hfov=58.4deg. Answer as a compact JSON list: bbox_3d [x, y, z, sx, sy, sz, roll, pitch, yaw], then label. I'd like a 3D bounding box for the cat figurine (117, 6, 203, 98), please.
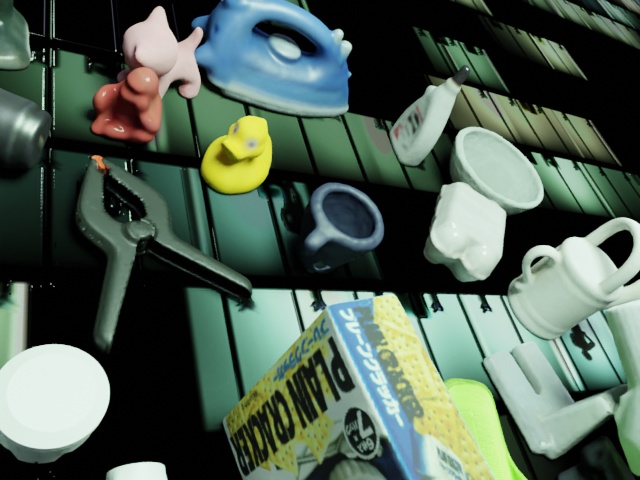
[{"bbox_3d":[-0.190,-0.224,0.689,0.067,0.117,0.128,45,44,8],"label":"cat figurine"}]

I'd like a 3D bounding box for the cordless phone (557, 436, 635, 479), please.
[{"bbox_3d":[0.360,0.264,0.594,0.094,0.185,0.147,-5,58,-36],"label":"cordless phone"}]

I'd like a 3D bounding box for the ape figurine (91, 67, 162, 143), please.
[{"bbox_3d":[-0.206,-0.154,0.638,0.078,0.092,0.076,45,44,7],"label":"ape figurine"}]

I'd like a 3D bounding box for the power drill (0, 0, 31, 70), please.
[{"bbox_3d":[-0.328,-0.285,0.583,0.076,0.208,0.229,0,55,-33],"label":"power drill"}]

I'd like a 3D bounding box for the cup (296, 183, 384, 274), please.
[{"bbox_3d":[0.006,0.002,0.645,0.091,0.095,0.118,44,44,7],"label":"cup"}]

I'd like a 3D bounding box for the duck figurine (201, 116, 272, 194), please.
[{"bbox_3d":[-0.089,-0.112,0.685,0.077,0.086,0.105,42,43,4],"label":"duck figurine"}]

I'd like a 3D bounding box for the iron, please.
[{"bbox_3d":[-0.044,-0.267,0.803,0.259,0.141,0.118,12,49,-25],"label":"iron"}]

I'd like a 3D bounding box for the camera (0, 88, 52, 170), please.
[{"bbox_3d":[-0.327,-0.111,0.516,0.137,0.100,0.143,21,46,-17],"label":"camera"}]

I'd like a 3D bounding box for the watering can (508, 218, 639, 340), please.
[{"bbox_3d":[0.360,0.047,0.769,0.173,0.193,0.101,7,51,-29],"label":"watering can"}]

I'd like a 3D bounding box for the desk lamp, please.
[{"bbox_3d":[0.319,0.169,0.626,0.118,0.213,0.203,-8,59,-37],"label":"desk lamp"}]

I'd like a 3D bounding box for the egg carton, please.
[{"bbox_3d":[0.204,-0.013,0.806,0.107,0.069,0.150,31,44,-7],"label":"egg carton"}]

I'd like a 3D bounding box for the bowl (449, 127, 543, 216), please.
[{"bbox_3d":[0.266,-0.097,0.913,0.168,0.074,0.167,18,47,-20],"label":"bowl"}]

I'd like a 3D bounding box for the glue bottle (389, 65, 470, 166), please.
[{"bbox_3d":[0.168,-0.193,0.857,0.037,0.173,0.078,3,53,-31],"label":"glue bottle"}]
